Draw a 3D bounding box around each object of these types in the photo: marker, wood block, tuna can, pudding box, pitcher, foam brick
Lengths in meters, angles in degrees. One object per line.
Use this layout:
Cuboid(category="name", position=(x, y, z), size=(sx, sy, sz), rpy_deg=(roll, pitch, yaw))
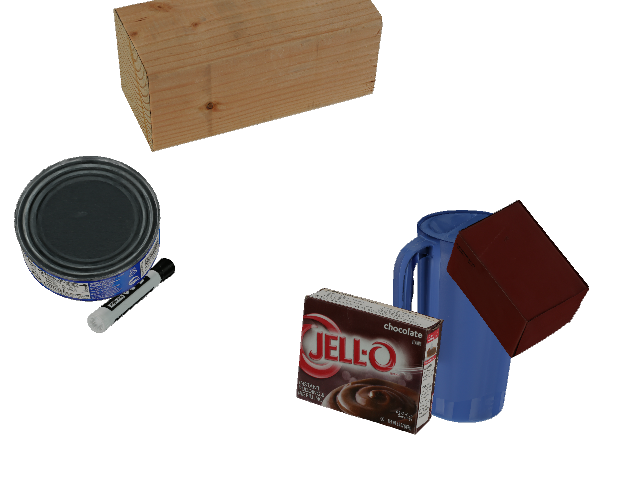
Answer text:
Cuboid(category="marker", position=(-0.169, 0.047, 0.970), size=(0.020, 0.020, 0.121), rpy_deg=(0, 24, 28))
Cuboid(category="wood block", position=(-0.061, -0.160, 0.913), size=(0.205, 0.090, 0.091), rpy_deg=(-17, -36, -18))
Cuboid(category="tuna can", position=(-0.140, -0.007, 0.649), size=(0.086, 0.086, 0.034), rpy_deg=(0, -29, -7))
Cuboid(category="pudding box", position=(0.038, 0.095, 0.861), size=(0.114, 0.090, 0.039), rpy_deg=(12, 18, 25))
Cuboid(category="pitcher", position=(0.167, 0.093, 1.285), size=(0.149, 0.243, 0.145), rpy_deg=(6, 19, 12))
Cuboid(category="foam brick", position=(0.127, 0.024, 0.695), size=(0.051, 0.078, 0.053), rpy_deg=(-26, -26, -17))
